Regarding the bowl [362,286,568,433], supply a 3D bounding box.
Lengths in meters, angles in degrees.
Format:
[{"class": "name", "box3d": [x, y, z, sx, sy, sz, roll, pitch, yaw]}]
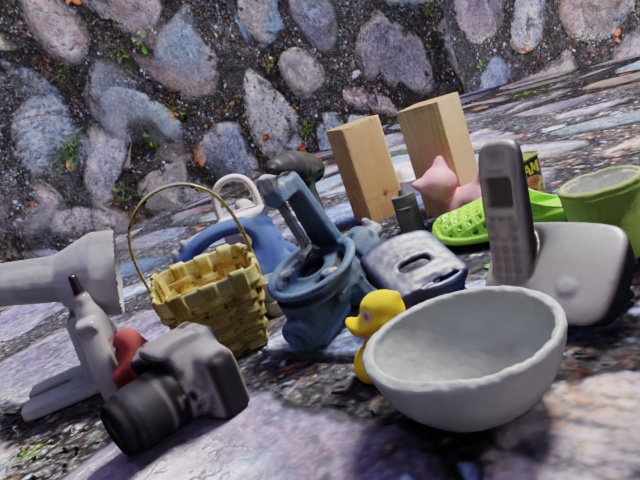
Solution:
[{"class": "bowl", "box3d": [0.124, 0.106, 0.474, 0.167, 0.075, 0.167, -18, 14, 5]}]

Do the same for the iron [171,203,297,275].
[{"class": "iron", "box3d": [-0.171, 0.034, 1.003, 0.258, 0.141, 0.118, -19, 14, -1]}]

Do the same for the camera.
[{"class": "camera", "box3d": [-0.173, 0.157, 0.623, 0.137, 0.101, 0.142, -31, 18, -38]}]

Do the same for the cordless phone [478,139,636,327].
[{"class": "cordless phone", "box3d": [0.220, -0.011, 0.564, 0.094, 0.185, 0.147, -28, 17, -32]}]

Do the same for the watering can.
[{"class": "watering can", "box3d": [-0.154, -0.038, 1.147, 0.101, 0.194, 0.172, -25, 15, -21]}]

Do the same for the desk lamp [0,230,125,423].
[{"class": "desk lamp", "box3d": [-0.350, 0.110, 0.804, 0.203, 0.214, 0.117, -23, 14, -13]}]

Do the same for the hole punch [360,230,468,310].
[{"class": "hole punch", "box3d": [0.118, 0.044, 0.688, 0.109, 0.091, 0.101, -23, 15, -16]}]

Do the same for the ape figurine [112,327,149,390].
[{"class": "ape figurine", "box3d": [-0.234, 0.153, 0.735, 0.078, 0.092, 0.076, -29, 17, -35]}]

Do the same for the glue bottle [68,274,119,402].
[{"class": "glue bottle", "box3d": [-0.293, 0.124, 0.756, 0.037, 0.173, 0.078, -19, 14, 0]}]

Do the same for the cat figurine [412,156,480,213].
[{"class": "cat figurine", "box3d": [0.231, -0.091, 0.994, 0.127, 0.118, 0.067, -12, 16, 27]}]

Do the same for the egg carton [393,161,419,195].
[{"class": "egg carton", "box3d": [0.181, -0.139, 1.346, 0.149, 0.069, 0.107, -8, 18, 39]}]

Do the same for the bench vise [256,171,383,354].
[{"class": "bench vise", "box3d": [-0.004, 0.005, 0.729, 0.121, 0.220, 0.208, -12, 16, 26]}]

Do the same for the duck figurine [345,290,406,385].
[{"class": "duck figurine", "box3d": [0.075, 0.090, 0.577, 0.104, 0.086, 0.077, -16, 14, 13]}]

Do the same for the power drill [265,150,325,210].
[{"class": "power drill", "box3d": [-0.025, -0.074, 1.083, 0.075, 0.208, 0.230, -15, 15, 17]}]
